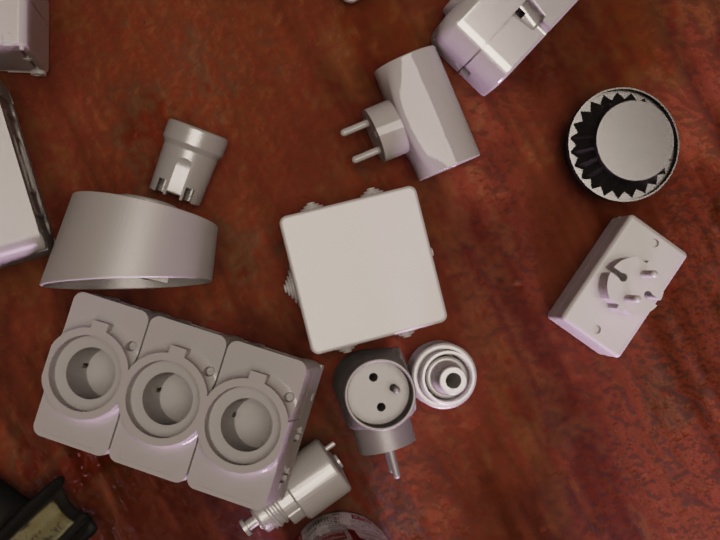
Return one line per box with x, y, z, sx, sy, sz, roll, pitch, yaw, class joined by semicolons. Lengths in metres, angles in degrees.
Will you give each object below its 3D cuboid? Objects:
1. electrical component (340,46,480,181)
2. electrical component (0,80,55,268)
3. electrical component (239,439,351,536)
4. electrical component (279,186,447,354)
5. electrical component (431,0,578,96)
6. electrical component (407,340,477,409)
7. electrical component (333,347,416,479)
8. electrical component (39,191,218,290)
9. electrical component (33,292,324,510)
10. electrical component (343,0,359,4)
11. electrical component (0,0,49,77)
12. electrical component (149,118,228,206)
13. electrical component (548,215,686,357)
0.027;-0.094;0.697;0.079;0.043;0.077;-23;92;-6;electrical component
-0.231;-0.056;0.652;0.057;0.078;0.113;-17;91;-9;electrical component
-0.042;0.142;0.690;0.078;0.040;0.040;-35;93;-5;electrical component
0.000;0.000;0.691;0.100;0.048;0.099;-14;91;-6;electrical component
0.094;-0.169;0.700;0.059;0.054;0.095;43;85;-4;electrical component
0.054;0.068;0.690;0.043;0.062;0.043;0;90;-6;electrical component
0.013;0.091;0.678;0.044;0.077;0.079;-15;92;-6;electrical component
-0.137;-0.011;0.653;0.099;0.099;0.064;12;82;-6;electrical component
-0.110;0.077;0.653;0.150;0.062;0.089;17;88;10;electrical component
0.015;-0.246;0.691;0.109;0.056;0.108;-28;92;-6;electrical component
-0.225;-0.156;0.644;0.062;0.096;0.061;0;89;-7;electrical component
-0.110;-0.068;0.685;0.040;0.040;0.046;20;94;-6;electrical component
0.172;0.010;0.696;0.047;0.076;0.083;35;86;-5;electrical component
